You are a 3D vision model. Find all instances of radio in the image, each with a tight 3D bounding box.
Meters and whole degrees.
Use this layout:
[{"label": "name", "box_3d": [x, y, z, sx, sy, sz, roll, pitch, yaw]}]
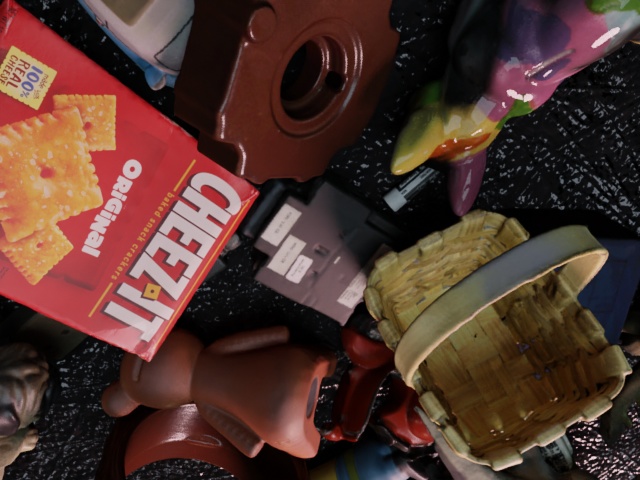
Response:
[{"label": "radio", "box_3d": [0.240, 0.082, 0.564, 0.131, 0.073, 0.229, -3, 118, -9]}]

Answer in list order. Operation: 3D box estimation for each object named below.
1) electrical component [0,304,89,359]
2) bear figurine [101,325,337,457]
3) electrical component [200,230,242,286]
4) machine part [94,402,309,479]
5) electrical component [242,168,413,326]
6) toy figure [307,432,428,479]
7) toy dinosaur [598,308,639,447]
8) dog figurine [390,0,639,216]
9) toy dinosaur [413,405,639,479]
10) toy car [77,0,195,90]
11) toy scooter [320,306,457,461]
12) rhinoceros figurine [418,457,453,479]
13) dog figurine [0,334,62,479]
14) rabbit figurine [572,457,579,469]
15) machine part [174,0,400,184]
[{"label": "electrical component", "box_3d": [-0.254, 0.069, 0.494, 0.102, 0.045, 0.078, -43, 143, 15]}, {"label": "bear figurine", "box_3d": [-0.095, 0.138, 0.525, 0.196, 0.120, 0.131, 6, 162, 15]}, {"label": "electrical component", "box_3d": [-0.121, 0.010, 0.497, 0.094, 0.021, 0.063, -33, 116, 8]}, {"label": "machine part", "box_3d": [-0.111, 0.244, 0.512, 0.201, 0.201, 0.087, 19, 109, -17]}, {"label": "electrical component", "box_3d": [-0.001, -0.001, 0.491, 0.134, 0.058, 0.115, 33, 104, -22]}, {"label": "toy figure", "box_3d": [0.034, 0.283, 0.624, 0.180, 0.082, 0.089, -41, 96, 19]}, {"label": "toy dinosaur", "box_3d": [0.440, 0.048, 0.510, 0.105, 0.199, 0.471, 24, 111, -23]}, {"label": "dog figurine", "box_3d": [0.144, -0.124, 0.395, 0.108, 0.192, 0.219, 26, 94, -27]}, {"label": "toy dinosaur", "box_3d": [0.254, 0.290, 0.553, 0.405, 0.131, 0.192, 22, 114, 3]}, {"label": "toy car", "box_3d": [-0.111, -0.173, 0.363, 0.109, 0.103, 0.161, -41, 117, 14]}, {"label": "toy scooter", "box_3d": [0.071, 0.167, 0.556, 0.183, 0.075, 0.135, 44, 68, -20]}, {"label": "rhinoceros figurine", "box_3d": [0.119, 0.363, 0.659, 0.073, 0.112, 0.190, 29, 100, -23]}, {"label": "dog figurine", "box_3d": [-0.299, 0.185, 0.448, 0.121, 0.172, 0.190, 17, 140, -26]}, {"label": "rabbit figurine", "box_3d": [0.296, 0.352, 0.700, 0.170, 0.121, 0.159, 14, 107, -35]}, {"label": "machine part", "box_3d": [-0.016, -0.121, 0.383, 0.179, 0.056, 0.179, -35, 147, -28]}]
